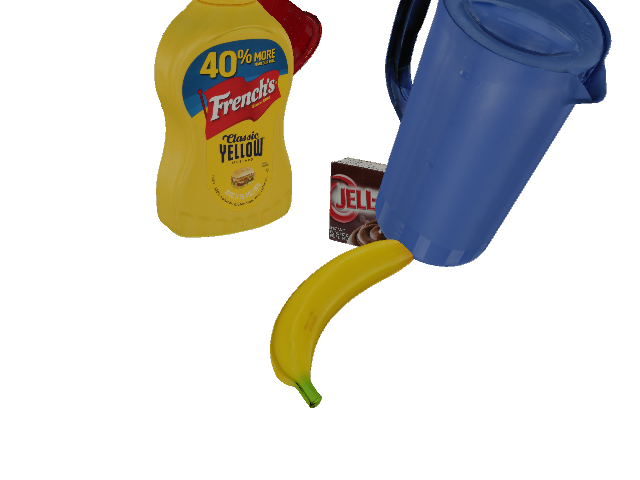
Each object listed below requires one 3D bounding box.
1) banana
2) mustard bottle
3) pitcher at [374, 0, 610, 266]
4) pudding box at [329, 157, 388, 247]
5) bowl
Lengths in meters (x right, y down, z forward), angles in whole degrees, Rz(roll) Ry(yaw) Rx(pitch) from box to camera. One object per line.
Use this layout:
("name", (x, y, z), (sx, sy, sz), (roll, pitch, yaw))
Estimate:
("banana", (0.011, 0.055, 0.874), (0.070, 0.197, 0.037), (29, -39, 9))
("mustard bottle", (-0.064, -0.101, 0.720), (0.096, 0.192, 0.058), (-12, 29, -28))
("pitcher", (0.119, -0.100, 0.874), (0.145, 0.149, 0.243), (11, -44, -9))
("pudding box", (0.064, -0.037, 1.163), (0.114, 0.090, 0.039), (13, 22, 31))
("bowl", (-0.083, -0.176, 0.944), (0.162, 0.055, 0.162), (-20, 35, 15))
